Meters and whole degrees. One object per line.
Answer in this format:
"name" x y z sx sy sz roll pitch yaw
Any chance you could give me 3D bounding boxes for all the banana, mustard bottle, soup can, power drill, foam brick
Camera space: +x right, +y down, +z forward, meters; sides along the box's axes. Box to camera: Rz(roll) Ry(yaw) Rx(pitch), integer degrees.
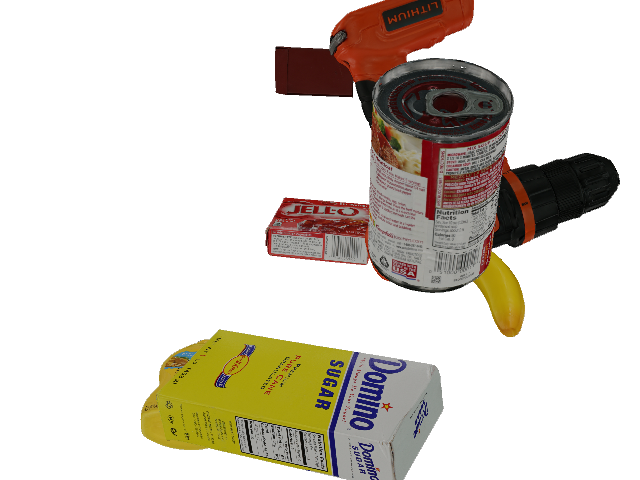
"banana" 0.161 0.037 1.112 0.069 0.037 0.198 -35 39 -13
"mustard bottle" -0.147 0.172 1.271 0.096 0.058 0.191 4 25 4
"soup can" 0.059 -0.031 0.545 0.068 0.102 0.068 0 41 0
"power drill" 0.098 -0.082 0.736 0.184 0.187 0.057 -19 -2 -9
"foam brick" -0.007 -0.184 1.167 0.078 0.051 0.053 0 11 -16

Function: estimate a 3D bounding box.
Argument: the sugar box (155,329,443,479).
"sugar box" -0.014 0.111 0.733 0.176 0.048 0.093 4 29 26

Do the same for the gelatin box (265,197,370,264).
"gelatin box" 0.003 -0.010 0.926 0.089 0.030 0.073 6 24 9
